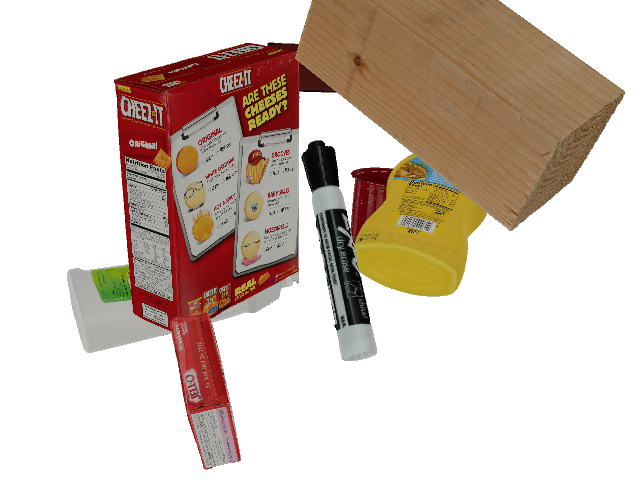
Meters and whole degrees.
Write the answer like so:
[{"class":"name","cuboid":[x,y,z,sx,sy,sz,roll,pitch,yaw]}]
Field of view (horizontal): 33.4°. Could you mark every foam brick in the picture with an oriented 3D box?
[{"class":"foam brick","cuboid":[-0.015,-0.187,1.160,0.078,0.051,0.053,-1,11,-15]}]

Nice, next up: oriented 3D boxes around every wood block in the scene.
[{"class":"wood block","cuboid":[0.093,-0.116,0.751,0.206,0.091,0.090,41,50,18]}]

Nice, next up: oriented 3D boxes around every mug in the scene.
[{"class":"mug","cuboid":[0.087,-0.036,1.240,0.117,0.081,0.093,-8,21,-39]}]

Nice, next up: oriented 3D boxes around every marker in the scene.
[{"class":"marker","cuboid":[0.009,0.003,0.567,0.020,0.121,0.020,-10,-17,-3]}]

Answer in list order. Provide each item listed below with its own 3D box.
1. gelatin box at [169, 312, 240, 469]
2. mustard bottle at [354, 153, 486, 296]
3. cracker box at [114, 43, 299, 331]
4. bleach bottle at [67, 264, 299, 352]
[{"class":"gelatin box","cuboid":[-0.079,0.103,0.728,0.030,0.073,0.089,-13,-36,-6]},{"class":"mustard bottle","cuboid":[0.104,-0.034,0.981,0.096,0.058,0.191,13,45,16]},{"class":"cracker box","cuboid":[-0.093,-0.049,0.926,0.072,0.214,0.163,17,29,34]},{"class":"bleach bottle","cuboid":[-0.149,0.055,1.198,0.250,0.068,0.103,-12,36,-16]}]
